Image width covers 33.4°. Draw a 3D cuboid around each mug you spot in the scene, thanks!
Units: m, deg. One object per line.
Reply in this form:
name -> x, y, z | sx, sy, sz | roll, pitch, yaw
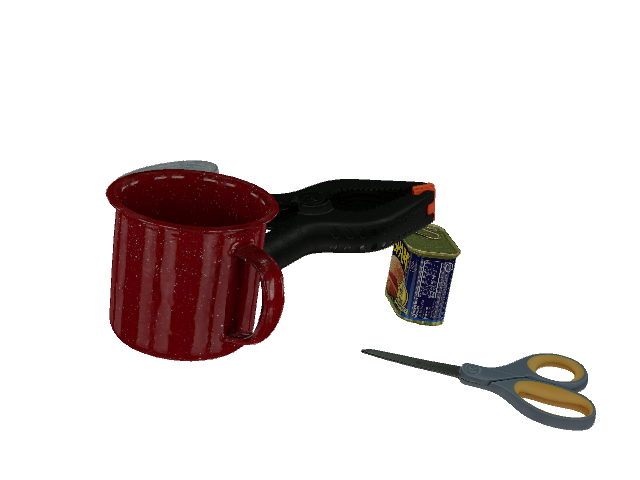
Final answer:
mug -> -0.064, 0.018, 0.583 | 0.117, 0.081, 0.093 | 23, 26, 34

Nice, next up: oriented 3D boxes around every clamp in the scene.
clamp -> -0.015, -0.018, 0.805 | 0.209, 0.036, 0.165 | -13, 29, -23

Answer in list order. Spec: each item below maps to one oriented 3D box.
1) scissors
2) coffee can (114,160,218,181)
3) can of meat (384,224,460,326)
scissors -> 0.145, 0.109, 0.928 | 0.202, 0.016, 0.096 | 21, 34, 21
coffee can -> -0.142, 0.001, 1.062 | 0.103, 0.140, 0.103 | -7, 18, 2
can of meat -> 0.107, 0.035, 1.150 | 0.057, 0.084, 0.102 | 6, 18, -10
